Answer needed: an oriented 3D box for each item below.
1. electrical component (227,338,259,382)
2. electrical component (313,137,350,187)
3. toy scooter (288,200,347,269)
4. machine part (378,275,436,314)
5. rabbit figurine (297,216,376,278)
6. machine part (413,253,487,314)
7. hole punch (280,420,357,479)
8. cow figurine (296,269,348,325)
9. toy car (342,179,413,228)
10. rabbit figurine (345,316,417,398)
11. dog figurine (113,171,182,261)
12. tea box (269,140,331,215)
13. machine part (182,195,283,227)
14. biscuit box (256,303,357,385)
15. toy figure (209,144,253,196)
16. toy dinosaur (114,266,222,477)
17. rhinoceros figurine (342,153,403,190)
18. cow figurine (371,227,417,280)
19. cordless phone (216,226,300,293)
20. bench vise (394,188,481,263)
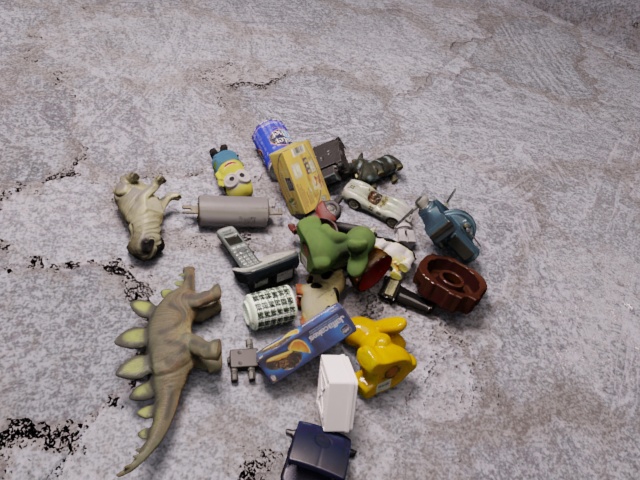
[{"bbox_3d":[-0.158,0.245,1.098,0.063,0.021,0.094,1,51,-13],"label":"electrical component"},{"bbox_3d":[0.018,-0.204,1.464,0.115,0.058,0.134,-23,46,19],"label":"electrical component"},{"bbox_3d":[-0.003,-0.004,1.298,0.135,0.075,0.184,-10,76,-12],"label":"toy scooter"},{"bbox_3d":[0.210,0.135,1.279,0.139,0.039,0.084,21,40,6],"label":"machine part"},{"bbox_3d":[0.050,0.008,1.181,0.170,0.121,0.159,-13,23,-16],"label":"rabbit figurine"},{"bbox_3d":[0.310,0.104,1.288,0.179,0.056,0.179,15,30,-9],"label":"machine part"},{"bbox_3d":[-0.003,0.389,0.976,0.142,0.092,0.116,16,45,4],"label":"hole punch"},{"bbox_3d":[0.010,0.130,1.196,0.127,0.085,0.195,-2,43,-6],"label":"cow figurine"},{"bbox_3d":[0.156,-0.097,1.446,0.202,0.056,0.073,26,49,9],"label":"toy car"},{"bbox_3d":[0.115,0.218,1.136,0.162,0.121,0.173,-23,40,-22],"label":"rabbit figurine"},{"bbox_3d":[-0.428,-0.048,1.237,0.173,0.121,0.190,0,61,29],"label":"dog figurine"},{"bbox_3d":[-0.050,-0.159,1.373,0.098,0.169,0.068,-31,21,-34],"label":"tea box"},{"bbox_3d":[-0.212,-0.069,1.314,0.243,0.079,0.079,2,50,-14],"label":"machine part"},{"bbox_3d":[-0.028,0.204,1.076,0.203,0.059,0.062,-32,99,-5],"label":"biscuit box"},{"bbox_3d":[-0.228,-0.173,1.395,0.082,0.089,0.180,-38,51,2],"label":"toy figure"},{"bbox_3d":[-0.288,0.216,1.041,0.199,0.104,0.472,-2,42,-7],"label":"toy dinosaur"},{"bbox_3d":[0.143,-0.202,1.521,0.190,0.073,0.112,-14,57,-25],"label":"rhinoceros figurine"},{"bbox_3d":[0.158,0.021,1.340,0.167,0.068,0.098,33,45,9],"label":"cow figurine"},{"bbox_3d":[-0.149,0.027,1.249,0.146,0.088,0.184,-20,54,-28],"label":"cordless phone"},{"bbox_3d":[0.317,-0.050,1.393,0.223,0.129,0.241,32,25,-11],"label":"bench vise"}]
